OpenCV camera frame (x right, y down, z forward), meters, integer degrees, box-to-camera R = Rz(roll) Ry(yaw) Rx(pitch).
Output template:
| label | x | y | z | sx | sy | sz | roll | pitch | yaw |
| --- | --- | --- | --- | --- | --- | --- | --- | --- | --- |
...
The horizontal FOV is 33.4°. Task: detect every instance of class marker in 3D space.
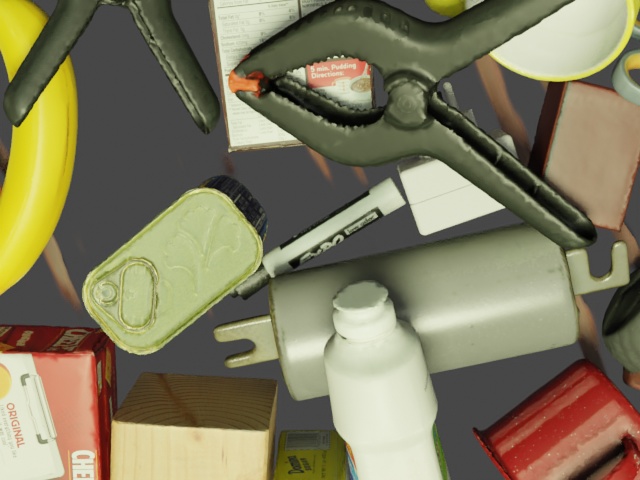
| label | x | y | z | sx | sy | sz | roll | pitch | yaw |
| --- | --- | --- | --- | --- | --- | --- | --- | --- | --- |
| marker | -0.004 | 0.001 | 0.647 | 0.121 | 0.020 | 0.020 | -31 | 98 | 8 |

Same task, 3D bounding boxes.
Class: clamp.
| label | x | y | z | sx | sy | sz | roll | pitch | yaw |
| --- | --- | --- | --- | --- | --- | --- | --- | --- | --- |
| clamp | 0.055 | -0.087 | 0.553 | 0.210 | 0.036 | 0.165 | 14 | 124 | 12 |
| clamp | -0.107 | -0.139 | 0.607 | 0.120 | 0.039 | 0.171 | 9 | 90 | -23 |

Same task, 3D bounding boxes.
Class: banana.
| label | x | y | z | sx | sy | sz | roll | pitch | yaw |
| --- | --- | --- | --- | --- | --- | --- | --- | --- | --- |
| banana | -0.177 | -0.058 | 0.636 | 0.070 | 0.037 | 0.198 | 5 | 100 | 19 |

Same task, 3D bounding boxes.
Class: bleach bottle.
| label | x | y | z | sx | sy | sz | roll | pitch | yaw |
| --- | --- | --- | --- | --- | --- | --- | --- | --- | --- |
| bleach bottle | 0.044 | 0.130 | 0.591 | 0.068 | 0.102 | 0.251 | -13 | 118 | 1 |

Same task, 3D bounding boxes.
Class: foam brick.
| label | x | y | z | sx | sy | sz | roll | pitch | yaw |
| --- | --- | --- | --- | --- | --- | --- | --- | --- | --- |
| foam brick | 0.152 | -0.051 | 0.614 | 0.051 | 0.053 | 0.078 | 12 | 102 | 0 |

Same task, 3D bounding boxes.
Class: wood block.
| label | x | y | z | sx | sy | sz | roll | pitch | yaw |
| --- | --- | --- | --- | --- | --- | --- | --- | --- | --- |
| wood block | -0.077 | 0.195 | 0.651 | 0.090 | 0.091 | 0.206 | 3 | 101 | 2 |

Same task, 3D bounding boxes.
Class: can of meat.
| label | x | y | z | sx | sy | sz | roll | pitch | yaw |
| --- | --- | --- | --- | --- | --- | --- | --- | --- | --- |
| can of meat | -0.079 | 0.010 | 0.618 | 0.102 | 0.084 | 0.057 | -39 | 97 | 8 |

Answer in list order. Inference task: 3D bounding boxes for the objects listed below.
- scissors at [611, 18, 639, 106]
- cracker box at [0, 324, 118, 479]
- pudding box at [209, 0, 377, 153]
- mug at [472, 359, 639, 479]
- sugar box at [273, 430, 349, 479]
| label | x | y | z | sx | sy | sz | roll | pitch | yaw |
| --- | --- | --- | --- | --- | --- | --- | --- | --- | --- |
| scissors | 0.249 | -0.114 | 0.610 | 0.201 | 0.016 | 0.096 | -10 | 63 | -19 |
| cracker box | -0.234 | 0.136 | 0.656 | 0.213 | 0.072 | 0.164 | 0 | 102 | 1 |
| pudding box | -0.015 | -0.111 | 0.617 | 0.090 | 0.039 | 0.113 | -5 | 99 | 4 |
| mug | 0.150 | 0.125 | 0.618 | 0.081 | 0.117 | 0.093 | -39 | 93 | 3 |
| sugar box | -0.001 | 0.214 | 0.650 | 0.048 | 0.093 | 0.176 | -1 | 100 | 2 |
